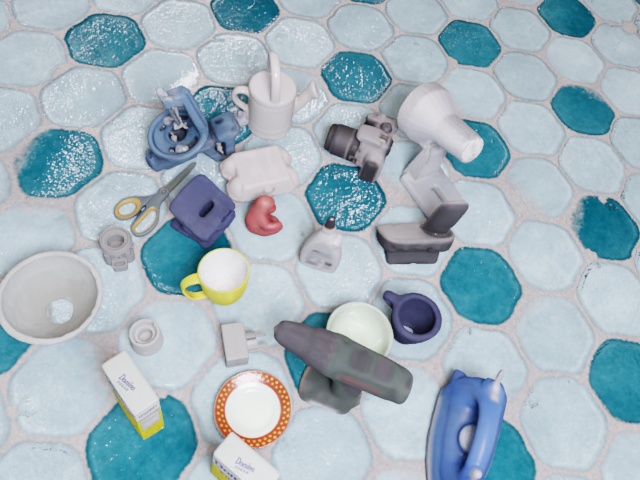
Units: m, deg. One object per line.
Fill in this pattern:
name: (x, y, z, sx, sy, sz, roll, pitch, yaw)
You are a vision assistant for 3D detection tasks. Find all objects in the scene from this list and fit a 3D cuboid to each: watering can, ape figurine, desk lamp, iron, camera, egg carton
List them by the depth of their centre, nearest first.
iron: (0.249, 0.335, 0.936, 0.118, 0.141, 0.258, 21, 60, 2)
ape figurine: (-0.107, -0.053, 1.110, 0.076, 0.092, 0.077, -9, 64, -14)
egg carton: (-0.122, -0.132, 1.162, 0.150, 0.069, 0.107, -15, 66, -18)
desk lamp: (0.242, -0.186, 1.175, 0.118, 0.213, 0.203, -25, 69, -21)
watering can: (-0.091, -0.308, 1.191, 0.173, 0.194, 0.101, -21, 67, -20)
camera: (0.087, -0.218, 1.229, 0.137, 0.101, 0.143, 20, 60, 1)

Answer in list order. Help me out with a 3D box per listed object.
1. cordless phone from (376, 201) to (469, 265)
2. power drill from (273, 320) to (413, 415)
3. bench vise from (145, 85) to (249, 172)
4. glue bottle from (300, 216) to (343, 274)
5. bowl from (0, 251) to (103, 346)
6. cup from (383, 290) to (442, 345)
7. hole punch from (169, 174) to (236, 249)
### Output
cordless phone: (0.196, -0.030, 1.098, 0.148, 0.185, 0.094, -5, 63, -13)
power drill: (0.025, 0.212, 0.923, 0.229, 0.208, 0.076, 19, 60, 1)
bench vise: (-0.246, -0.236, 1.110, 0.208, 0.220, 0.121, -37, 73, -25)
glue bottle: (0.010, 0.004, 1.053, 0.078, 0.173, 0.037, 19, 60, 1)
bowl: (-0.449, 0.107, 0.971, 0.167, 0.075, 0.167, 4, 61, -8)
cup: (0.155, 0.147, 1.047, 0.117, 0.095, 0.092, 38, 62, 11)
hole punch: (-0.220, -0.056, 1.091, 0.101, 0.091, 0.109, 31, 61, 7)
